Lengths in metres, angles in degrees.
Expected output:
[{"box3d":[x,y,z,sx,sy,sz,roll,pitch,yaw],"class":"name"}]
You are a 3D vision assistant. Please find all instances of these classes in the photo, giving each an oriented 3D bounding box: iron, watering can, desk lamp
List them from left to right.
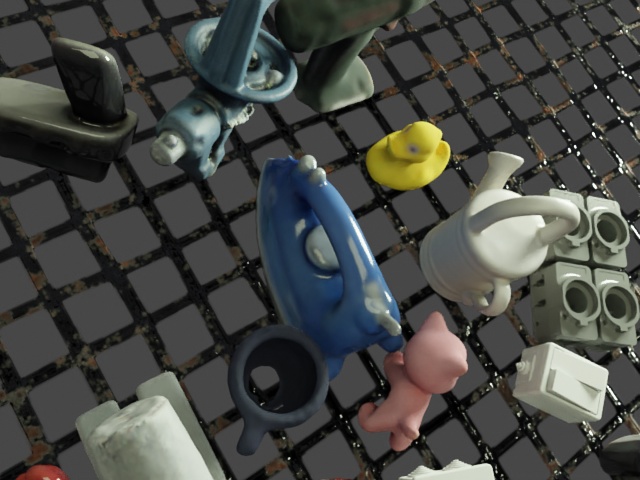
[{"box3d":[-0.114,0.202,0.433,0.118,0.213,0.203,-26,80,-23],"class":"desk lamp"},{"box3d":[0.005,0.002,0.581,0.119,0.141,0.258,-20,78,-22],"class":"iron"},{"box3d":[0.190,-0.011,0.614,0.101,0.194,0.173,-10,74,-20],"class":"watering can"}]

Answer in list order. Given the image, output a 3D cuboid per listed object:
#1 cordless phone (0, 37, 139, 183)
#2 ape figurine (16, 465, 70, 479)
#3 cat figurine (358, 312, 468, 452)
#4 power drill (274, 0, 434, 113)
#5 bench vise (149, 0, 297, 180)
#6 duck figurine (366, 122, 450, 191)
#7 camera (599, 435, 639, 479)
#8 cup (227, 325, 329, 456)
[{"box3d":[-0.248,-0.140,0.531,0.148,0.185,0.094,11,68,-13],"class":"cordless phone"},{"box3d":[-0.229,0.225,0.456,0.076,0.092,0.078,38,65,-1],"class":"ape figurine"},{"box3d":[0.103,0.142,0.574,0.067,0.117,0.128,29,65,-5],"class":"cat figurine"},{"box3d":[0.048,-0.238,0.644,0.230,0.208,0.075,-25,79,-23],"class":"power drill"},{"box3d":[-0.084,-0.162,0.570,0.121,0.219,0.207,17,67,-10],"class":"bench vise"},{"box3d":[0.115,-0.109,0.686,0.105,0.086,0.077,-8,73,-19],"class":"duck figurine"},{"box3d":[0.351,0.290,0.607,0.137,0.100,0.143,-7,73,-19],"class":"camera"},{"box3d":[-0.051,0.145,0.538,0.092,0.095,0.118,27,65,-6],"class":"cup"}]
